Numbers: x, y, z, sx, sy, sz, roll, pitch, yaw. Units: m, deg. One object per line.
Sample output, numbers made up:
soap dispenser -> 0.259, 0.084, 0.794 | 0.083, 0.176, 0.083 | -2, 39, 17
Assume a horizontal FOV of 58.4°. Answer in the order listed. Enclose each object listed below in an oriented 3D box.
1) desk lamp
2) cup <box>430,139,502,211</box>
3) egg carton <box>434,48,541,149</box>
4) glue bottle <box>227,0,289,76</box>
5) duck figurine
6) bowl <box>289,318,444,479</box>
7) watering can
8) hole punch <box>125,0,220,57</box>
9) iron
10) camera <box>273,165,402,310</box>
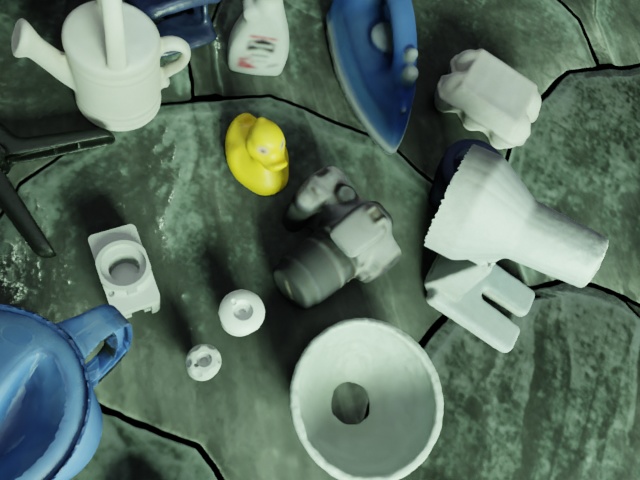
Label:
desk lamp -> 0.198, 0.012, 0.644 | 0.203, 0.213, 0.118 | 34, 65, -1
cup -> 0.177, -0.058, 0.731 | 0.092, 0.095, 0.118 | 27, 65, -4
egg carton -> 0.240, -0.201, 0.818 | 0.150, 0.069, 0.107 | 32, 65, -2
glue bottle -> -0.068, -0.268, 0.700 | 0.078, 0.173, 0.037 | -2, 70, -16
duck figurine -> -0.071, -0.115, 0.688 | 0.078, 0.086, 0.104 | -23, 77, -22
bowl -> 0.042, 0.174, 0.615 | 0.168, 0.074, 0.167 | 5, 68, -14
watering can -> -0.232, -0.207, 0.619 | 0.173, 0.194, 0.101 | -30, 79, -23
hole punch -> -0.192, -0.302, 0.724 | 0.109, 0.091, 0.101 | -27, 79, -23
iron -> 0.092, -0.260, 0.759 | 0.119, 0.141, 0.258 | -6, 71, -17
camera -> 0.006, 0.002, 0.656 | 0.137, 0.100, 0.143 | -38, 83, -25
